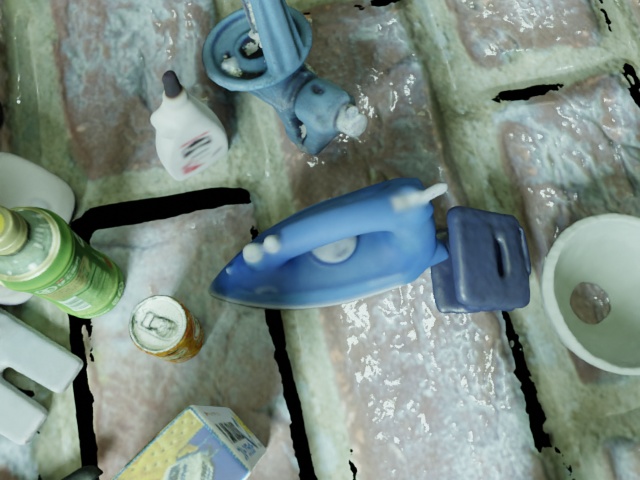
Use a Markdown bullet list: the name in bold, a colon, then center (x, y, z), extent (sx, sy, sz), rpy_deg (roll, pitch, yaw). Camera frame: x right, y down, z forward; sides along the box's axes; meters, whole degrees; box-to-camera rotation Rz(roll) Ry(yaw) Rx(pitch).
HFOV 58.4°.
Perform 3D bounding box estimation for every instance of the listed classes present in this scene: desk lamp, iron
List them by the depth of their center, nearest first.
- **desk lamp**: center (-0.346, 0.083, 0.494), extent (0.203, 0.213, 0.118), rpy_deg (28, 74, 6)
- **iron**: center (0.005, 0.002, 0.573), extent (0.258, 0.141, 0.118), rpy_deg (-18, 75, -8)

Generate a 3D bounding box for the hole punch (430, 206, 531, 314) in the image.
- **hole punch**: center (0.173, 0.020, 0.602), extent (0.101, 0.091, 0.108), rpy_deg (-2, 74, -3)

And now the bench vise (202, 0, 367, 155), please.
- **bench vise**: center (-0.032, -0.198, 0.589), extent (0.207, 0.220, 0.121), rpy_deg (21, 74, 4)

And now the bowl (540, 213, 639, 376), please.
- **bowl**: center (0.304, 0.060, 0.605), extent (0.167, 0.075, 0.167), rpy_deg (1, 73, -2)

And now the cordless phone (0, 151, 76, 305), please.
- **cordless phone**: center (-0.322, -0.025, 0.542), extent (0.094, 0.185, 0.148), rpy_deg (14, 73, 2)

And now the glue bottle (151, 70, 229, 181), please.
- **glue bottle**: center (-0.138, -0.120, 0.585), extent (0.078, 0.173, 0.037), rpy_deg (-37, 78, -12)

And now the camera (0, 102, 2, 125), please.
- **camera**: center (-0.430, -0.111, 0.606), extent (0.143, 0.101, 0.137), rpy_deg (-8, 74, -5)
